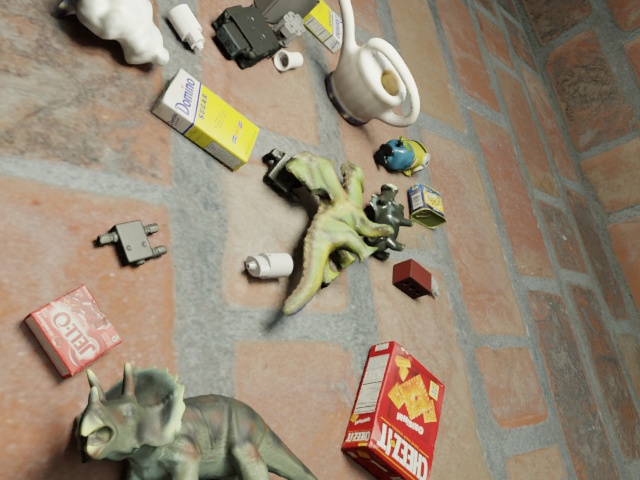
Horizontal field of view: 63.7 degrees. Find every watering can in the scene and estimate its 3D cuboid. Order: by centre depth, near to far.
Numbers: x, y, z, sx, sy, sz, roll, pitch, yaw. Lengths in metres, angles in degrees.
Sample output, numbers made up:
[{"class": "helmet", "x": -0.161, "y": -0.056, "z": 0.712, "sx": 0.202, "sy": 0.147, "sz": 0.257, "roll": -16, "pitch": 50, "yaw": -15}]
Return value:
[{"class": "watering can", "x": 0.093, "y": -0.398, "z": 1.185, "sx": 0.105, "sy": 0.222, "sz": 0.345, "roll": -42, "pitch": 102, "yaw": -30}]

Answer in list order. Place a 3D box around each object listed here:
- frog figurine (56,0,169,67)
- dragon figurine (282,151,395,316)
[{"class": "frog figurine", "x": -0.304, "y": -0.349, "z": 0.818, "sx": 0.159, "sy": 0.121, "sz": 0.140, "roll": 39, "pitch": 25, "yaw": -10}, {"class": "dragon figurine", "x": 0.003, "y": -0.049, "z": 0.967, "sx": 0.243, "sy": 0.120, "sz": 0.416, "roll": 59, "pitch": 36, "yaw": -1}]
